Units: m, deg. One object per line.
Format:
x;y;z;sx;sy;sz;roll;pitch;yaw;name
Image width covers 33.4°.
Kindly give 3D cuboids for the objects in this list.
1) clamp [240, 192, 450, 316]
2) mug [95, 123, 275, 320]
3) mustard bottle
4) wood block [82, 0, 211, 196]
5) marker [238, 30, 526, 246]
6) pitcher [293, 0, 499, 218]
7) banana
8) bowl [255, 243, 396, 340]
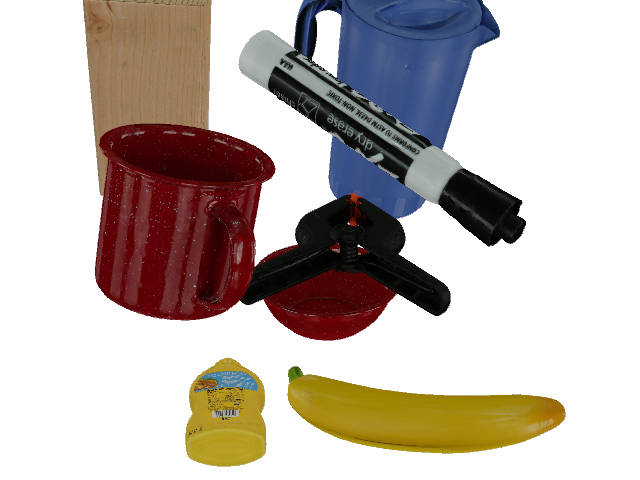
0.033;0.010;0.891;0.164;0.036;0.209;7;23;10;clamp
-0.070;-0.005;0.566;0.093;0.081;0.117;-6;28;-38;mug
-0.118;0.205;1.345;0.096;0.058;0.191;-3;26;-3;mustard bottle
-0.138;-0.136;0.875;0.091;0.090;0.206;4;-42;-4;wood block
0.021;-0.036;0.375;0.121;0.020;0.020;37;15;21;marker
0.063;-0.142;1.054;0.144;0.243;0.149;-24;53;-30;pitcher
0.057;0.110;0.701;0.198;0.037;0.069;7;32;21;banana
0.006;0.062;1.166;0.162;0.055;0.162;1;28;-1;bowl
